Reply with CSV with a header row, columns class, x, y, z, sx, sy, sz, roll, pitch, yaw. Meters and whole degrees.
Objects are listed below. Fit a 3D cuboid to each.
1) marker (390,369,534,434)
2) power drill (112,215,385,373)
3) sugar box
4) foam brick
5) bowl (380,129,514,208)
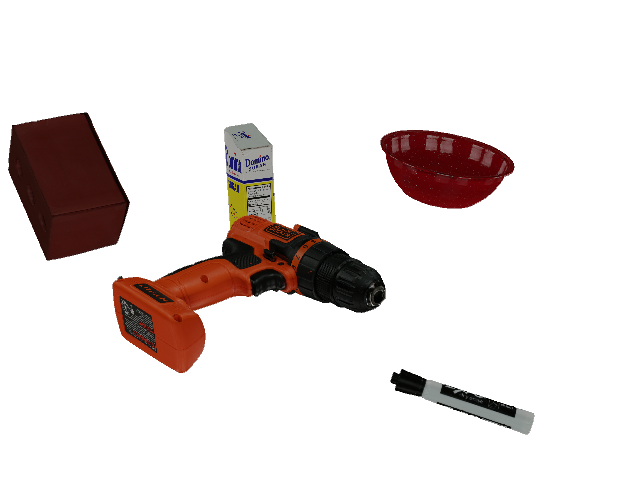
class,x,y,z,sx,sy,sz,roll,pitch,yaw
marker,0.117,0.133,0.886,0.121,0.020,0.020,18,2,6
power drill,-0.064,0.044,0.898,0.187,0.057,0.185,-23,30,-36
sugar box,-0.087,-0.047,1.320,0.048,0.176,0.093,-11,26,-15
foam brick,-0.166,-0.035,0.699,0.051,0.078,0.053,-16,-27,-29
bowl,0.146,-0.081,1.276,0.162,0.055,0.162,8,24,-4
